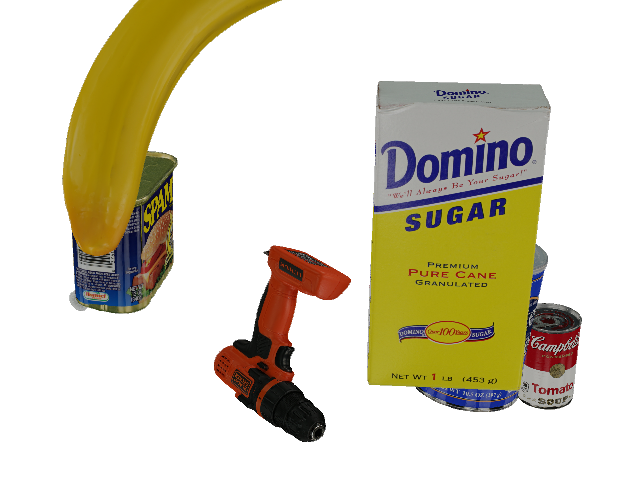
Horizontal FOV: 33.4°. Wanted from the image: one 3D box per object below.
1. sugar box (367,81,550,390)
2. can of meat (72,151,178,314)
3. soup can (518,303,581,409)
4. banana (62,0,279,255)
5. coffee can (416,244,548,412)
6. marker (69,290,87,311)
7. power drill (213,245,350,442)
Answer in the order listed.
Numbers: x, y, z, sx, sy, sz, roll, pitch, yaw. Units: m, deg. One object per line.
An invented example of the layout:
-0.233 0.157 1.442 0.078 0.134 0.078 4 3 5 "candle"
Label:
0.075 0.000 0.607 0.093 0.176 0.048 1 27 3 "sugar box"
-0.136 -0.008 0.745 0.057 0.084 0.102 6 23 7 "can of meat"
0.257 0.131 1.212 0.068 0.102 0.068 0 23 0 "soup can"
-0.067 -0.082 0.493 0.070 0.197 0.037 29 -25 18 "banana"
0.143 0.070 0.976 0.103 0.140 0.103 7 21 -3 "coffee can"
-0.185 0.029 0.976 0.020 0.020 0.121 0 24 28 "marker"
-0.035 0.113 1.206 0.057 0.188 0.185 14 11 -46 "power drill"
